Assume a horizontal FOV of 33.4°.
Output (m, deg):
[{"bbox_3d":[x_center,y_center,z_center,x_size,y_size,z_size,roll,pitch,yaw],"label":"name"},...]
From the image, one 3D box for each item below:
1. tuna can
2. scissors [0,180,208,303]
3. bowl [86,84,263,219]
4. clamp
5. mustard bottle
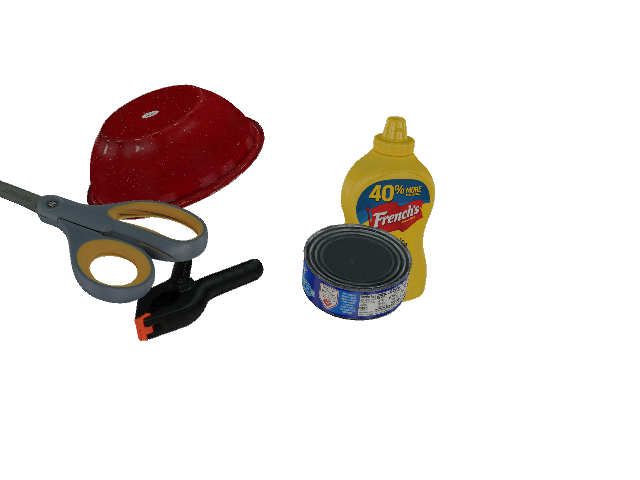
[{"bbox_3d":[0.028,0.025,0.847,0.086,0.034,0.086,4,36,-3],"label":"tuna can"},{"bbox_3d":[-0.173,-0.006,0.687,0.202,0.016,0.096,9,42,11],"label":"scissors"},{"bbox_3d":[-0.132,-0.085,0.896,0.162,0.055,0.162,-15,32,10],"label":"bowl"},{"bbox_3d":[-0.145,0.059,1.224,0.120,0.039,0.171,-1,31,26],"label":"clamp"},{"bbox_3d":[0.068,-0.032,1.086,0.096,0.192,0.058,-2,22,-17],"label":"mustard bottle"}]
